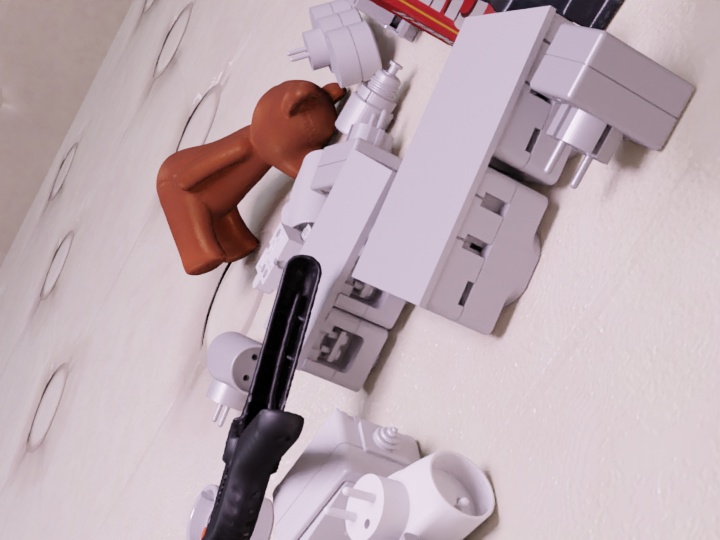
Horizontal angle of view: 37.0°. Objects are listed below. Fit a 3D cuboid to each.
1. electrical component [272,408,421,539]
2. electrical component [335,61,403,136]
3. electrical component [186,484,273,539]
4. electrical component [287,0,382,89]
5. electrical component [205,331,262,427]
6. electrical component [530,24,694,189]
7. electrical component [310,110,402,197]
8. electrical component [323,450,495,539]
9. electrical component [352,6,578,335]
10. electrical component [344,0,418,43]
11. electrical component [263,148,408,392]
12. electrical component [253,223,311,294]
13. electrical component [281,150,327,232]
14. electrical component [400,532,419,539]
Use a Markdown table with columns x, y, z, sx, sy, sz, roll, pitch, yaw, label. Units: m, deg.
| x | y | z | sx | sy | sz | roll | pitch | yaw | label |
| --- | --- | --- | --- | --- | --- | --- | --- | --- | --- |
| -0.003 | 0.135 | 0.649 | 0.096 | 0.062 | 0.061 | -54 | 26 | 25 | electrical component |
| 0.011 | -0.139 | 0.903 | 0.078 | 0.040 | 0.040 | -58 | 25 | 16 | electrical component |
| -0.100 | 0.193 | 0.816 | 0.055 | 0.047 | 0.055 | -46 | 30 | 38 | electrical component |
| -0.032 | -0.208 | 1.000 | 0.138 | 0.074 | 0.052 | -115 | 9 | -60 | electrical component |
| -0.108 | 0.097 | 0.927 | 0.077 | 0.044 | 0.079 | 14 | 81 | 66 | electrical component |
| 0.125 | -0.081 | 0.577 | 0.076 | 0.066 | 0.047 | -62 | 24 | 8 | electrical component |
| 0.004 | -0.093 | 0.867 | 0.066 | 0.047 | 0.076 | -2 | 66 | 64 | electrical component |
| 0.019 | 0.132 | 0.583 | 0.077 | 0.079 | 0.044 | -51 | 33 | 32 | electrical component |
| 0.076 | -0.062 | 0.668 | 0.186 | 0.060 | 0.105 | -66 | 23 | -1 | electrical component |
| 0.023 | -0.236 | 0.940 | 0.042 | 0.064 | 0.081 | -59 | 24 | 13 | electrical component |
| 0.000 | 0.000 | 0.769 | 0.150 | 0.062 | 0.089 | -63 | 24 | 7 | electrical component |
| -0.048 | -0.003 | 0.881 | 0.066 | 0.055 | 0.048 | -60 | 24 | 14 | electrical component |
| -0.042 | -0.052 | 0.931 | 0.079 | 0.043 | 0.077 | -37 | 36 | 48 | electrical component |
| 0.038 | 0.184 | 0.530 | 0.055 | 0.050 | 0.089 | -59 | 24 | 15 | electrical component |
